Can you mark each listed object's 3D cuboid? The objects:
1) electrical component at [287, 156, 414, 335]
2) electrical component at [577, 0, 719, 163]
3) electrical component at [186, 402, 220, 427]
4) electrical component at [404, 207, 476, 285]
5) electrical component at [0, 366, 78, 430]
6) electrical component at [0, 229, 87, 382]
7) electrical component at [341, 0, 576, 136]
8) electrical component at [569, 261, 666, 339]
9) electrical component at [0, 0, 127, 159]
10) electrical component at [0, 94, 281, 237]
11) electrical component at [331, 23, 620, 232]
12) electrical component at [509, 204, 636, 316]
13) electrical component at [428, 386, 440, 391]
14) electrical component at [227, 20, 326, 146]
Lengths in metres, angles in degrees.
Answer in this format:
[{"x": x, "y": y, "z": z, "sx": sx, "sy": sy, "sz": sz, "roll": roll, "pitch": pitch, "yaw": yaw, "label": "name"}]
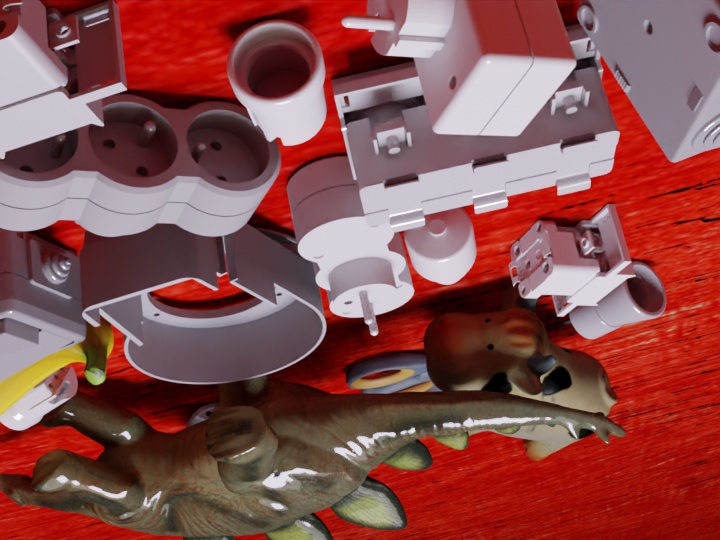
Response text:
[{"x": 0.000, "y": 0.000, "z": 0.607, "sx": 0.052, "sy": 0.073, "sz": 0.138, "roll": -14, "pitch": 156, "yaw": 4, "label": "electrical component"}, {"x": 0.132, "y": -0.102, "z": 0.421, "sx": 0.048, "sy": 0.099, "sz": 0.099, "roll": -21, "pitch": 157, "yaw": -12, "label": "electrical component"}, {"x": -0.119, "y": 0.142, "z": 0.884, "sx": 0.055, "sy": 0.055, "sz": 0.047, "roll": -4, "pitch": 158, "yaw": -17, "label": "electrical component"}, {"x": 0.050, "y": -0.011, "z": 0.647, "sx": 0.040, "sy": 0.040, "sz": 0.078, "roll": -14, "pitch": 156, "yaw": 4, "label": "electrical component"}, {"x": -0.219, "y": 0.080, "z": 0.722, "sx": 0.046, "sy": 0.040, "sz": 0.040, "roll": -29, "pitch": 151, "yaw": 21, "label": "electrical component"}, {"x": -0.192, "y": 0.020, "z": 0.575, "sx": 0.096, "sy": 0.061, "sz": 0.062, "roll": -21, "pitch": 154, "yaw": 19, "label": "electrical component"}, {"x": 0.027, "y": -0.097, "z": 0.397, "sx": 0.076, "sy": 0.083, "sz": 0.047, "roll": -1, "pitch": 154, "yaw": -23, "label": "electrical component"}, {"x": 0.186, "y": 0.025, "z": 0.791, "sx": 0.044, "sy": 0.044, "sz": 0.065, "roll": 5, "pitch": 155, "yaw": -33, "label": "electrical component"}, {"x": -0.134, "y": -0.081, "z": 0.408, "sx": 0.081, "sy": 0.042, "sz": 0.063, "roll": -17, "pitch": 154, "yaw": 8, "label": "electrical component"}, {"x": -0.113, "y": -0.040, "z": 0.494, "sx": 0.138, "sy": 0.052, "sz": 0.073, "roll": 1, "pitch": 153, "yaw": -27, "label": "electrical component"}, {"x": 0.054, "y": -0.065, "z": 0.504, "sx": 0.121, "sy": 0.063, "sz": 0.078, "roll": -13, "pitch": 156, "yaw": 1, "label": "electrical component"}, {"x": 0.136, "y": -0.005, "z": 0.698, "sx": 0.064, "sy": 0.042, "sz": 0.081, "roll": 1, "pitch": 152, "yaw": -24, "label": "electrical component"}, {"x": 0.086, "y": 0.111, "z": 0.921, "sx": 0.055, "sy": 0.047, "sz": 0.055, "roll": -10, "pitch": 156, "yaw": -5, "label": "electrical component"}, {"x": -0.034, "y": -0.079, "z": 0.463, "sx": 0.040, "sy": 0.040, "sz": 0.046, "roll": -12, "pitch": 161, "yaw": 0, "label": "electrical component"}]
